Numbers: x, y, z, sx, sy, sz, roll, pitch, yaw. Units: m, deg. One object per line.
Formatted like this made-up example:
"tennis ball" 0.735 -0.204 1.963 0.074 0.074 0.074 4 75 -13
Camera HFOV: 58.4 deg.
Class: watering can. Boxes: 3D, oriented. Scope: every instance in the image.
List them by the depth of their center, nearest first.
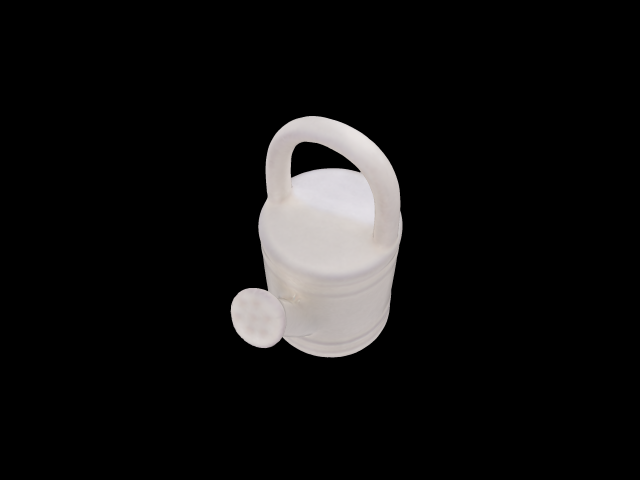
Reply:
"watering can" 0.006 0.002 0.399 0.101 0.194 0.173 7 53 6
